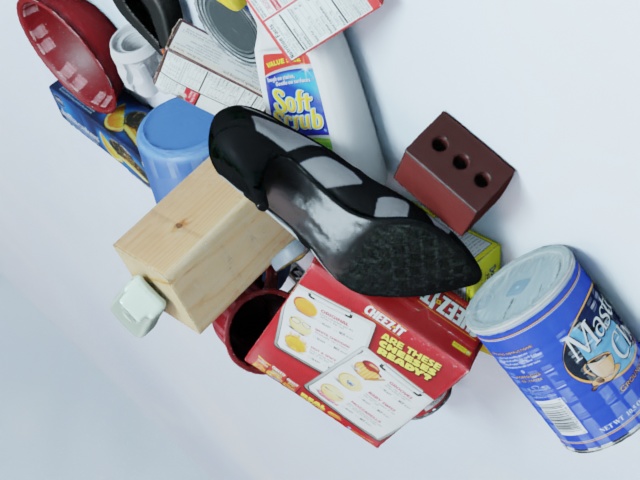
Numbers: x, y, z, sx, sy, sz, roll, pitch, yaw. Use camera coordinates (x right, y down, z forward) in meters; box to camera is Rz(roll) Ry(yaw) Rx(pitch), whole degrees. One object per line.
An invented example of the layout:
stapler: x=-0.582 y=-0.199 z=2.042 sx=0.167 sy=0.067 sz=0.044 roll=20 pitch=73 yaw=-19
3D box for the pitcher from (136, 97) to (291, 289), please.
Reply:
pitcher: x=-0.123 y=-0.048 z=1.197 sx=0.149 sy=0.144 sz=0.243 roll=18 pitch=144 yaw=27

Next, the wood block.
wood block: x=-0.089 y=-0.021 z=1.056 sx=0.091 sy=0.206 sz=0.090 roll=26 pitch=152 yaw=41

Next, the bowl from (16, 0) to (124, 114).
bowl: x=-0.272 y=-0.224 z=1.222 sx=0.162 sy=0.055 sz=0.162 roll=37 pitch=157 yaw=19

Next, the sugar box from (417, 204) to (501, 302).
sugar box: x=0.087 y=0.013 z=1.004 sx=0.176 sy=0.048 sz=0.093 roll=32 pitch=141 yaw=36

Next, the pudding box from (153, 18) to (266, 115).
pudding box: x=-0.098 y=-0.154 z=1.018 sx=0.113 sy=0.039 sz=0.090 roll=25 pitch=159 yaw=-10

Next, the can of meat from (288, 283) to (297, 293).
can of meat: x=-0.005 y=0.065 z=1.225 sx=0.057 sy=0.083 sz=0.102 roll=46 pitch=158 yaw=-2

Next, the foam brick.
foam brick: x=0.107 y=-0.052 z=0.858 sx=0.078 sy=0.053 sz=0.051 roll=41 pitch=158 yaw=9

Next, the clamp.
clamp: x=-0.183 y=-0.263 z=1.020 sx=0.165 sy=0.036 sz=0.210 roll=4 pitch=133 yaw=58

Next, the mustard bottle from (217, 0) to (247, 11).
mustard bottle: x=-0.128 y=-0.272 z=0.876 sx=0.192 sy=0.058 sz=0.096 roll=37 pitch=157 yaw=20

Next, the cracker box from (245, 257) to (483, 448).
cracker box: x=0.040 y=0.094 z=0.998 sx=0.164 sy=0.072 sz=0.214 roll=34 pitch=144 yaw=0

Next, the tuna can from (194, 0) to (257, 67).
tuna can: x=-0.069 y=-0.197 z=0.939 sx=0.086 sy=0.033 sz=0.086 roll=37 pitch=157 yaw=18

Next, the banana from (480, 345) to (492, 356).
banana: x=0.148 y=0.076 z=1.034 sx=0.198 sy=0.037 sz=0.069 roll=32 pitch=154 yaw=30

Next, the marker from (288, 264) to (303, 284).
marker: x=-0.024 y=0.051 z=1.320 sx=0.121 sy=0.020 sz=0.020 roll=47 pitch=158 yaw=-5

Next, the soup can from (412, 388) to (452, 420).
soup can: x=0.096 y=0.145 z=1.209 sx=0.102 sy=0.068 sz=0.069 roll=55 pitch=156 yaw=-22

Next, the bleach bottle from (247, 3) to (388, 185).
bleach bottle: x=-0.014 y=-0.137 z=0.908 sx=0.103 sy=0.068 sz=0.251 roll=20 pitch=146 yaw=33

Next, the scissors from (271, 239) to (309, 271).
scissors: x=-0.007 y=0.001 z=1.047 sx=0.016 sy=0.096 sz=0.201 roll=55 pitch=-176 yaw=1

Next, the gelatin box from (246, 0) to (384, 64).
gelatin box: x=-0.007 y=-0.186 z=0.793 sx=0.089 sy=0.030 sz=0.073 roll=-28 pitch=111 yaw=26

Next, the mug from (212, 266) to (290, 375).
mug: x=-0.067 y=0.076 z=1.142 sx=0.082 sy=0.093 sz=0.117 roll=-151 pitch=68 yaw=-67

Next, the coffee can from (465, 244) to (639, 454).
coffee can: x=0.201 y=0.089 z=0.875 sx=0.140 sy=0.102 sz=0.103 roll=50 pitch=158 yaw=-14
